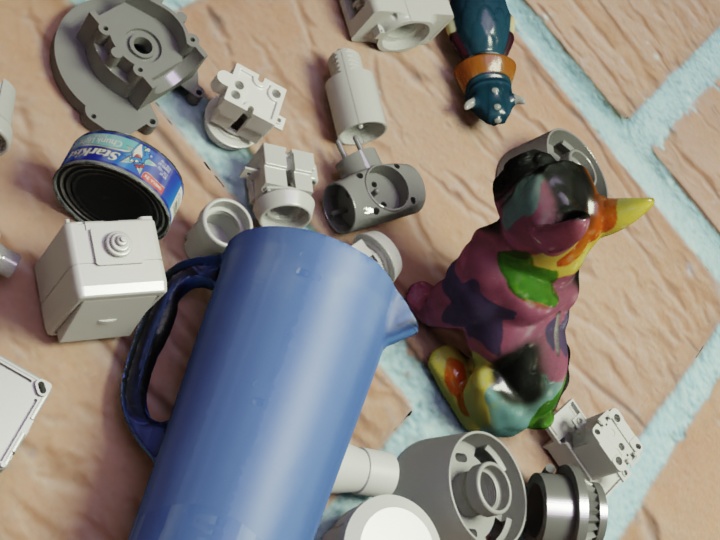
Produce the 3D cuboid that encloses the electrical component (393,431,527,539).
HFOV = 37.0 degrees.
[{"bbox_3d":[0.079,0.173,0.826,0.099,0.064,0.099,23,55,-38],"label":"electrical component"}]

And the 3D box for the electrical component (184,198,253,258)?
[{"bbox_3d":[-0.107,-0.026,0.798,0.040,0.046,0.040,13,62,-27],"label":"electrical component"}]

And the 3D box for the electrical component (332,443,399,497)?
[{"bbox_3d":[-0.005,0.146,0.786,0.065,0.044,0.044,17,61,-31],"label":"electrical component"}]

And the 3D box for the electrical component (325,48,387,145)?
[{"bbox_3d":[-0.007,-0.153,0.920,0.043,0.043,0.081,-2,70,-33],"label":"electrical component"}]

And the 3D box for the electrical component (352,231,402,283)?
[{"bbox_3d":[0.000,0.000,0.854,0.055,0.048,0.066,-35,89,-30],"label":"electrical component"}]

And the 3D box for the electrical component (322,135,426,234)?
[{"bbox_3d":[0.005,-0.075,0.891,0.077,0.044,0.079,-18,78,-36],"label":"electrical component"}]

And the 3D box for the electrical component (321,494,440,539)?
[{"bbox_3d":[0.014,0.203,0.764,0.080,0.051,0.080,13,62,-26],"label":"electrical component"}]

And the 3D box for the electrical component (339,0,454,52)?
[{"bbox_3d":[0.034,-0.236,0.980,0.089,0.050,0.055,-6,71,-34],"label":"electrical component"}]

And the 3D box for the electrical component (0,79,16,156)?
[{"bbox_3d":[-0.260,-0.107,0.745,0.040,0.040,0.046,16,54,-25],"label":"electrical component"}]

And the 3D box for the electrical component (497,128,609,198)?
[{"bbox_3d":[0.184,-0.081,1.009,0.099,0.064,0.099,26,49,-34],"label":"electrical component"}]

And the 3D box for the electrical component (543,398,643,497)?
[{"bbox_3d":[0.196,0.147,0.896,0.042,0.064,0.081,-34,88,-39],"label":"electrical component"}]

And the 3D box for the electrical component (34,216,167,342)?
[{"bbox_3d":[-0.170,0.006,0.712,0.062,0.096,0.061,-4,72,-33],"label":"electrical component"}]

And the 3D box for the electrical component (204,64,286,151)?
[{"bbox_3d":[-0.093,-0.125,0.846,0.066,0.055,0.048,26,57,-20],"label":"electrical component"}]

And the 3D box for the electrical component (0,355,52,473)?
[{"bbox_3d":[-0.248,0.079,0.651,0.096,0.061,0.061,33,55,-15],"label":"electrical component"}]

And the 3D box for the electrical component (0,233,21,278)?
[{"bbox_3d":[-0.254,-0.016,0.704,0.062,0.048,0.048,31,55,-25],"label":"electrical component"}]

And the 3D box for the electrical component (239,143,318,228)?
[{"bbox_3d":[-0.061,-0.063,0.844,0.066,0.048,0.055,9,56,-29],"label":"electrical component"}]
